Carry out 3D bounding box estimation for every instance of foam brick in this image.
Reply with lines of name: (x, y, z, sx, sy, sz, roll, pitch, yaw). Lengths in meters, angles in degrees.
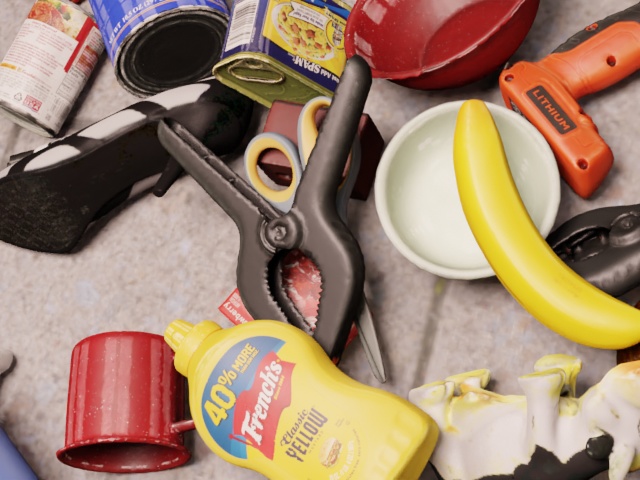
foam brick: (0.001, -0.066, 0.792, 0.078, 0.053, 0.051, 11, 76, 23)

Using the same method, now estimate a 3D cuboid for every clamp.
clamp: (-0.013, -0.014, 0.719, 0.165, 0.036, 0.210, -22, 85, 26)
clamp: (0.211, -0.006, 0.691, 0.172, 0.039, 0.120, -11, 30, 33)

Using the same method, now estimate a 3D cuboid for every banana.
banana: (0.136, 0.001, 0.666, 0.069, 0.037, 0.198, -41, 73, 3)

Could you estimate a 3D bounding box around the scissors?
scissors: (-0.005, 0.001, 0.747, 0.096, 0.016, 0.202, -5, 86, 24)

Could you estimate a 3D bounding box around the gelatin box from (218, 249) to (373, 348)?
gelatin box: (-0.017, 0.052, 0.769, 0.089, 0.030, 0.073, 41, 88, 26)

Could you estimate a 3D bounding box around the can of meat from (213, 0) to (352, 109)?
can of meat: (-0.023, -0.147, 0.801, 0.058, 0.102, 0.084, -11, 62, 48)

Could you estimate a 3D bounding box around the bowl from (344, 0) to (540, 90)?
bowl: (0.098, -0.161, 0.771, 0.162, 0.055, 0.162, -24, 43, 24)

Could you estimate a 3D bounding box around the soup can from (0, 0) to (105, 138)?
soup can: (-0.227, -0.144, 0.887, 0.069, 0.068, 0.102, 23, 81, 24)

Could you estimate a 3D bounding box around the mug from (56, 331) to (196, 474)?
mug: (-0.126, 0.112, 0.752, 0.117, 0.093, 0.081, -13, 63, 22)

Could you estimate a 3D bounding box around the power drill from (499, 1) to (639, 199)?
power drill: (0.233, -0.112, 0.727, 0.187, 0.057, 0.184, -36, 61, 1)

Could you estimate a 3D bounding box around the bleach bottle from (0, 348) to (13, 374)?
bleach bottle: (-0.325, 0.189, 0.810, 0.103, 0.068, 0.251, 13, 79, 21)

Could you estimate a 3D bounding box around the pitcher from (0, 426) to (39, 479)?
pitcher: (-0.235, 0.211, 0.698, 0.149, 0.145, 0.243, -40, 84, -4)

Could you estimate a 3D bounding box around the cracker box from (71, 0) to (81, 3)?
cracker box: (-0.220, -0.329, 0.947, 0.164, 0.072, 0.214, -33, 66, 7)

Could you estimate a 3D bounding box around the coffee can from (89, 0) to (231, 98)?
coffee can: (-0.133, -0.197, 0.850, 0.103, 0.102, 0.140, -28, 62, 8)

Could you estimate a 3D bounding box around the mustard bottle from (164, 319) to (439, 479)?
mustard bottle: (-0.026, 0.106, 0.684, 0.192, 0.058, 0.096, 32, 94, 25)

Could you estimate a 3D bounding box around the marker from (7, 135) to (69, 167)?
marker: (-0.205, -0.078, 0.884, 0.121, 0.020, 0.020, -18, 67, 12)
